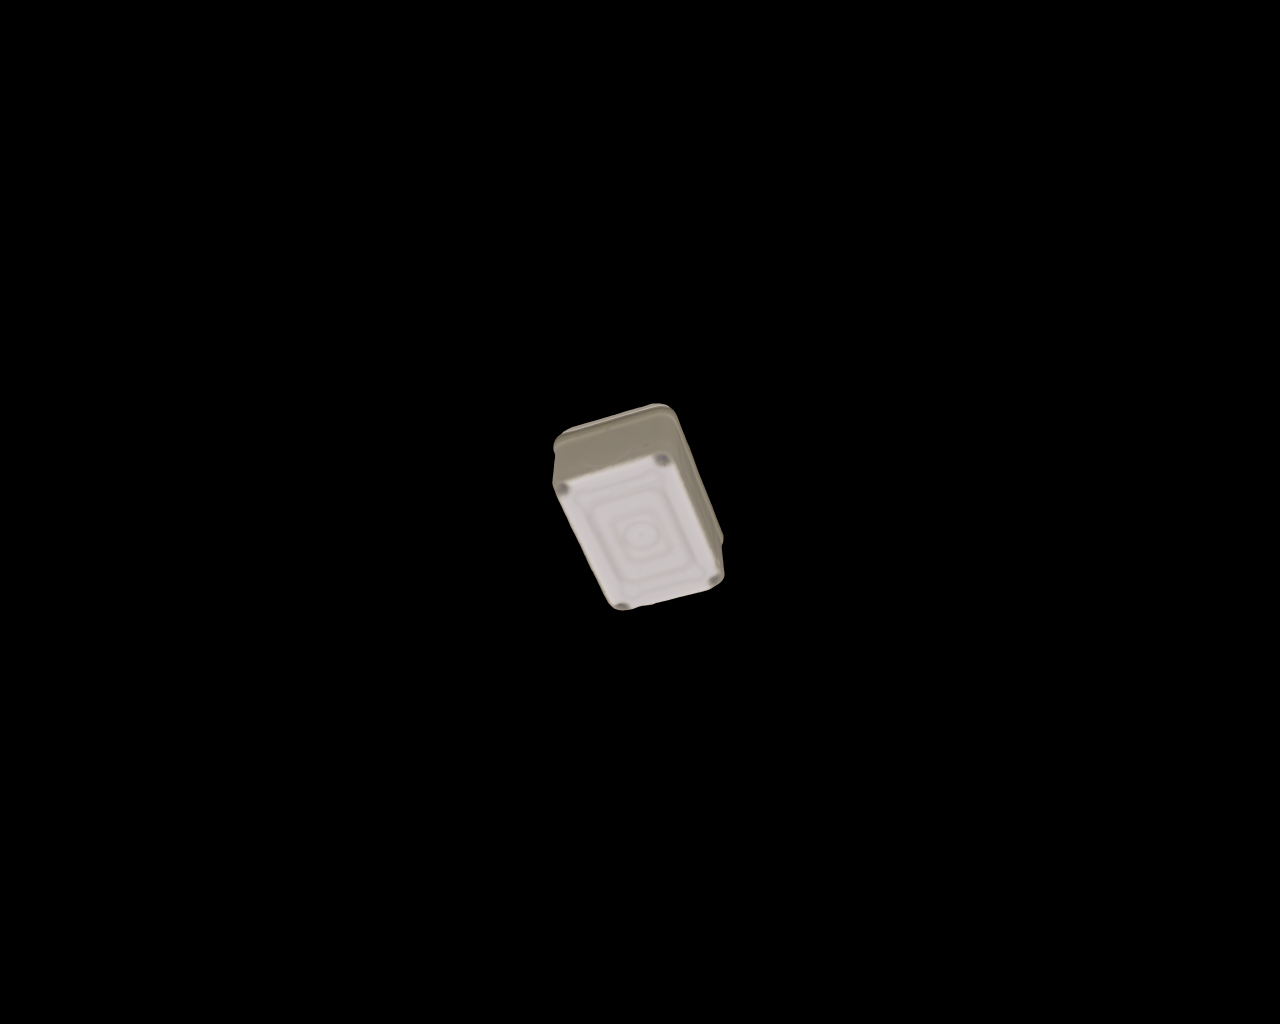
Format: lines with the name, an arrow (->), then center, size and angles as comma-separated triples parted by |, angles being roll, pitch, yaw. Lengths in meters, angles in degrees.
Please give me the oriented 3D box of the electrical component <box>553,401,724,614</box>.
electrical component -> 0.001, -0.003, 0.650 | 0.078, 0.113, 0.057 | -15, 36, 11
